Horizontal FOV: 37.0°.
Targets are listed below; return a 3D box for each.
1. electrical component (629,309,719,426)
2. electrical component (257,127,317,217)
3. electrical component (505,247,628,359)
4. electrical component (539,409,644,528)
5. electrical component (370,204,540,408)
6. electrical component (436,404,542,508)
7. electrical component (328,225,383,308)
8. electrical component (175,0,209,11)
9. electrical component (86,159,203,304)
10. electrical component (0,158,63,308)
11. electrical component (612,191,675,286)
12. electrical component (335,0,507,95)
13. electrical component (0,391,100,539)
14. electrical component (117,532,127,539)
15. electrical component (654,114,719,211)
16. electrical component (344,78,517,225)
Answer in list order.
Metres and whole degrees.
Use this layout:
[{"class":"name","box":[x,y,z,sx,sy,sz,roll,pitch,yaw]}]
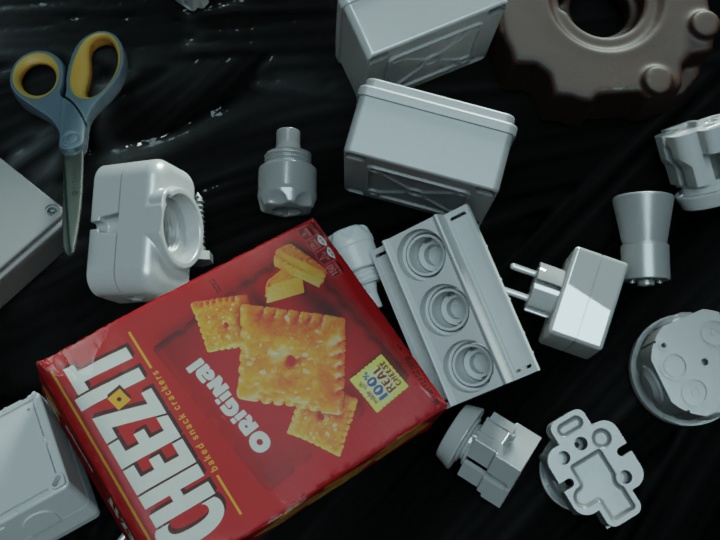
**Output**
[{"class":"electrical component","box":[0.234,0.068,0.755,0.080,0.051,0.080,0,77,-1]},{"class":"electrical component","box":[-0.053,-0.072,0.785,0.043,0.043,0.062,0,76,-1]},{"class":"electrical component","box":[0.141,0.018,0.766,0.077,0.047,0.065,19,78,4]},{"class":"electrical component","box":[0.155,0.136,0.735,0.058,0.057,0.078,-29,79,-7]},{"class":"electrical component","box":[0.069,0.027,0.746,0.079,0.063,0.121,-26,80,23]},{"class":"electrical component","box":[0.086,0.124,0.738,0.055,0.066,0.048,31,43,14]},{"class":"electrical component","box":[0.000,0.000,0.774,0.035,0.035,0.061,-21,81,-6]},{"class":"electrical component","box":[-0.150,-0.261,0.792,0.109,0.108,0.056,35,76,6]},{"class":"electrical component","box":[-0.150,-0.027,0.757,0.059,0.054,0.095,-4,76,23]},{"class":"electrical component","box":[-0.279,-0.027,0.748,0.109,0.056,0.108,38,60,7]},{"class":"electrical component","box":[0.207,-0.021,0.780,0.044,0.044,0.065,0,82,-1]},{"class":"electrical component","box":[0.041,-0.175,0.777,0.109,0.108,0.056,-23,82,-6]},{"class":"electrical component","box":[-0.221,0.133,0.718,0.062,0.061,0.096,-29,53,-5]},{"class":"electrical component","box":[-0.146,0.211,0.709,0.062,0.061,0.096,38,79,7]},{"class":"electrical component","box":[0.252,-0.078,0.780,0.058,0.078,0.057,-20,100,-6]},{"class":"electrical component","box":[0.046,-0.080,0.755,0.109,0.108,0.056,15,80,2]}]
